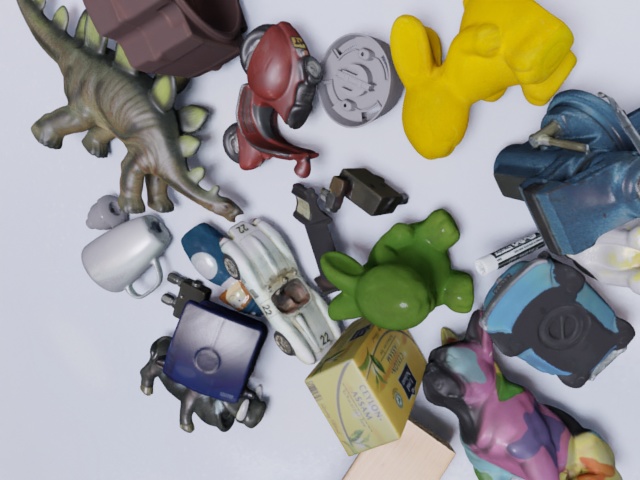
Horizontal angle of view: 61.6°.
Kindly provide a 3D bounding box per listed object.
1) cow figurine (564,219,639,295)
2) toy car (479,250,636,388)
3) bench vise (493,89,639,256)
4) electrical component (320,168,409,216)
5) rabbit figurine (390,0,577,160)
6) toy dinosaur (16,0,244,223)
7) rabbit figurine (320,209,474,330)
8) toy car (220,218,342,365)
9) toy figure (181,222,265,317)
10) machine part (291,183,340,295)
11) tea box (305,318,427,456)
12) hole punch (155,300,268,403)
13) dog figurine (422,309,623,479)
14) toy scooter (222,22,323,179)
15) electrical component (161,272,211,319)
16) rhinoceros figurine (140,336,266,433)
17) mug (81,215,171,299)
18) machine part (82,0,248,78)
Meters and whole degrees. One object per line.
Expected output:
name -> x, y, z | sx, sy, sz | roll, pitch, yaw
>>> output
cow figurine -> 0.320, -0.005, 0.518 | 0.098, 0.167, 0.068 | 12, 116, 62
toy car -> 0.239, 0.074, 0.566 | 0.161, 0.103, 0.109 | 31, 106, -17
bench vise -> 0.273, -0.089, 0.479 | 0.241, 0.224, 0.128 | -33, 95, -4
electrical component -> 0.048, -0.051, 0.613 | 0.078, 0.102, 0.045 | 39, 117, 18
rabbit figurine -> 0.141, -0.165, 0.537 | 0.162, 0.122, 0.173 | 43, 114, 11
toy dinosaur -> -0.271, -0.190, 0.697 | 0.471, 0.105, 0.198 | 39, 106, 7
rabbit figurine -> 0.079, 0.039, 0.580 | 0.159, 0.170, 0.121 | -4, 101, 20
toy car -> -0.050, 0.063, 0.679 | 0.201, 0.073, 0.056 | 56, 148, 0
toy figure -> -0.123, 0.047, 0.721 | 0.154, 0.058, 0.064 | 49, 152, 2
machine part -> -0.001, -0.002, 0.659 | 0.039, 0.084, 0.138 | -22, 106, -17
tea box -> 0.060, 0.151, 0.615 | 0.068, 0.169, 0.098 | -31, 92, 24
hole punch -> -0.135, 0.142, 0.693 | 0.142, 0.092, 0.115 | 21, 77, -1
dog figurine -> 0.214, 0.188, 0.604 | 0.108, 0.191, 0.219 | 130, 127, -59
toy scooter -> -0.044, -0.146, 0.619 | 0.135, 0.075, 0.183 | 41, 124, 30
electrical component -> -0.183, 0.087, 0.769 | 0.094, 0.021, 0.063 | 26, 110, 13
rhinoceros figurine -> -0.165, 0.209, 0.770 | 0.190, 0.073, 0.112 | 30, 100, 13
mug -> -0.260, 0.022, 0.751 | 0.107, 0.081, 0.109 | -37, 83, 15
machine part -> -0.169, -0.286, 0.577 | 0.087, 0.201, 0.201 | -18, 96, 20
